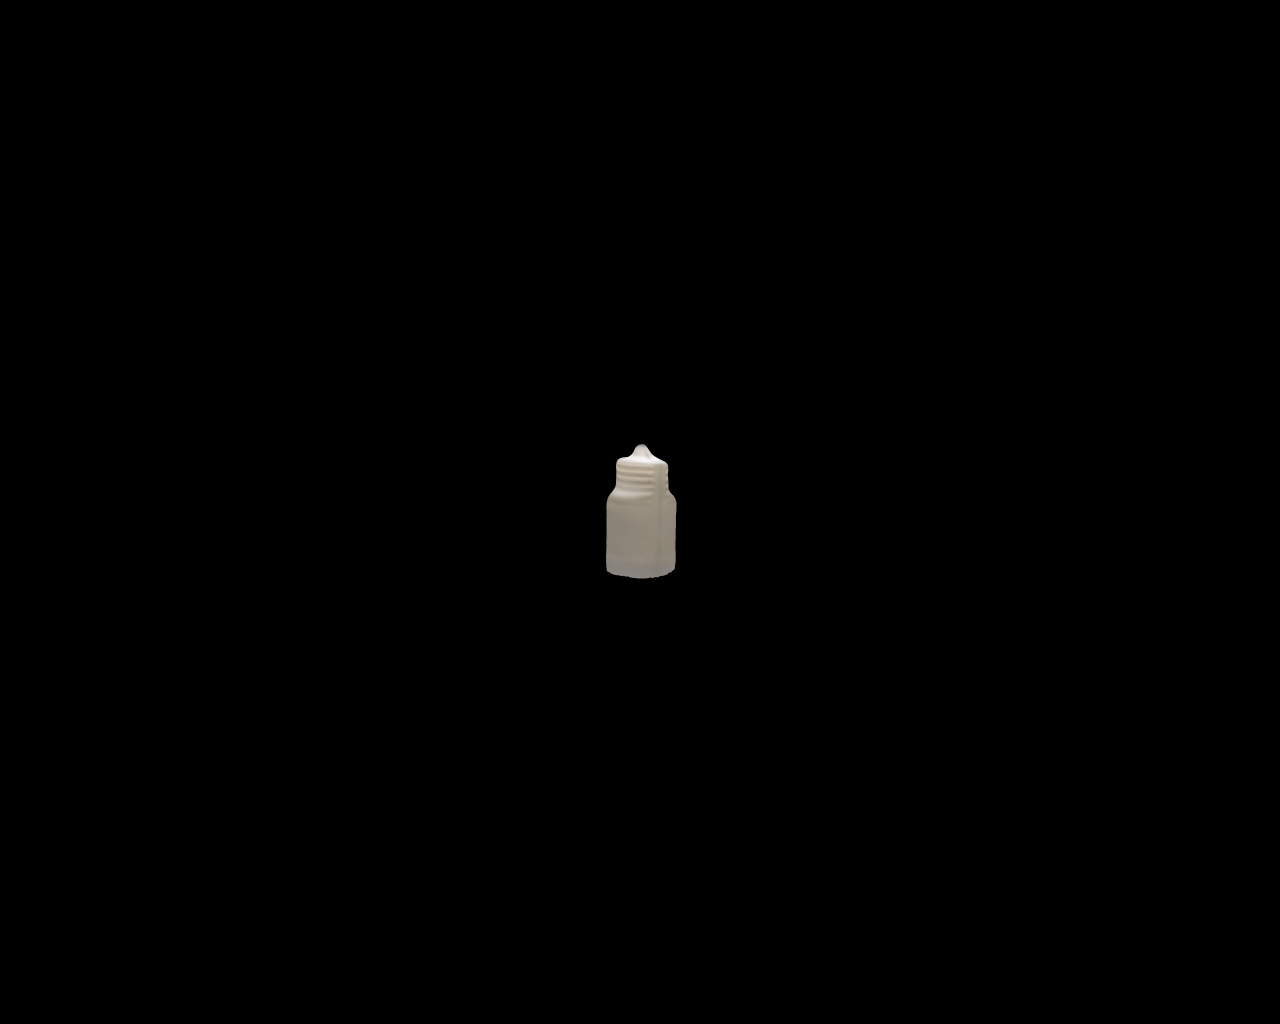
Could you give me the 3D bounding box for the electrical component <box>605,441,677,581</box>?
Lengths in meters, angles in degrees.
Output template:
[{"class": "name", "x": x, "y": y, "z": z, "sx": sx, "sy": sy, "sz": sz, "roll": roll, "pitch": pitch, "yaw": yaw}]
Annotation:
[{"class": "electrical component", "x": 0.001, "y": -0.003, "z": 0.650, "sx": 0.043, "sy": 0.080, "sz": 0.043, "roll": 0, "pitch": 9, "yaw": 0}]
